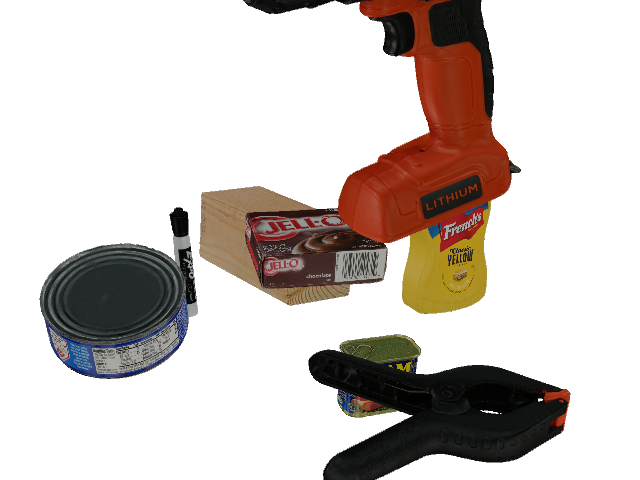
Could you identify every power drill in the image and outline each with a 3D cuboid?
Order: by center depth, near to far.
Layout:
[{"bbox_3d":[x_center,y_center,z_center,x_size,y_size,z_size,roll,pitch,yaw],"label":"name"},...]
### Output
[{"bbox_3d":[0.043,-0.095,0.577,0.184,0.188,0.057,-21,36,-24],"label":"power drill"}]

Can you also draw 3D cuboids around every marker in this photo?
[{"bbox_3d":[-0.142,0.023,1.110,0.020,0.121,0.020,-2,25,1],"label":"marker"}]

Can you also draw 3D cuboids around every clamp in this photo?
[{"bbox_3d":[0.074,0.116,0.675,0.171,0.039,0.120,2,37,3],"label":"clamp"}]

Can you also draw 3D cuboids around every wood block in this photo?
[{"bbox_3d":[-0.058,0.002,1.298,0.090,0.090,0.206,-8,19,-34],"label":"wood block"}]

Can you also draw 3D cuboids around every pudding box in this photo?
[{"bbox_3d":[-0.006,0.005,0.952,0.113,0.039,0.090,-1,27,-13],"label":"pudding box"}]

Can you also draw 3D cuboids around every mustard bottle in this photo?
[{"bbox_3d":[0.136,-0.022,1.132,0.096,0.192,0.058,-11,24,-27],"label":"mustard bottle"}]

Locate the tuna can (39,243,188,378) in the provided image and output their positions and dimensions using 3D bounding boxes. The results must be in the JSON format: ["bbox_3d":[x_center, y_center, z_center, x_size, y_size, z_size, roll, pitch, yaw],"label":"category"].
[{"bbox_3d":[-0.122,0.042,0.641,0.086,0.034,0.086,0,40,0],"label":"tuna can"}]

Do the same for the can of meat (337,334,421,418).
[{"bbox_3d":[0.073,0.174,1.367,0.102,0.084,0.057,-5,26,-21],"label":"can of meat"}]
